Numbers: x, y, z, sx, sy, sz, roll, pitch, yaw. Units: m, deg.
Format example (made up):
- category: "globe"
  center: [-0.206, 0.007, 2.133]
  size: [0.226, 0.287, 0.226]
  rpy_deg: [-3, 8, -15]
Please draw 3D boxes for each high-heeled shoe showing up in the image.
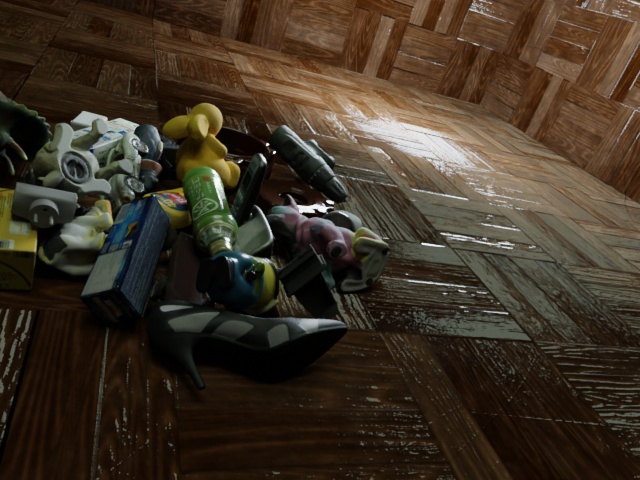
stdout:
- category: "high-heeled shoe"
  center: [-0.097, 0.114, 0.717]
  size: [0.249, 0.086, 0.145]
  rpy_deg: [-12, 46, -30]

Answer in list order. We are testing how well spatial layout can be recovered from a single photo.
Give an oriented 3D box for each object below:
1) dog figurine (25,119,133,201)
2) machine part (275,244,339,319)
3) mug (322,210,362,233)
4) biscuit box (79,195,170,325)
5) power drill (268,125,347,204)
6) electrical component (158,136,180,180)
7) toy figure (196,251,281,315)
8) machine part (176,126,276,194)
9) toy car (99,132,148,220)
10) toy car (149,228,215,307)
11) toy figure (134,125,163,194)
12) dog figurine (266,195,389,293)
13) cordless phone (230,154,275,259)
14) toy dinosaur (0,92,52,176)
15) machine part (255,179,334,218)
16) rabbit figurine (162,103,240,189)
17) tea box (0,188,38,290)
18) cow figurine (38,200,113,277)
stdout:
- category: "dog figurine"
  center: [-0.428, -0.100, 0.864]
  size: [0.191, 0.121, 0.172]
  rpy_deg: [-18, 9, 26]
- category: "machine part"
  center: [-0.012, 0.074, 0.817]
  size: [0.084, 0.138, 0.039]
  rpy_deg: [-41, 39, -17]
- category: "mug"
  center: [0.057, -0.020, 1.096]
  size: [0.110, 0.080, 0.107]
  rpy_deg: [22, 17, 11]
- category: "biscuit box"
  center: [-0.267, 0.022, 0.756]
  size: [0.059, 0.062, 0.203]
  rpy_deg: [-14, 39, 12]
- category: "power drill"
  center: [-0.017, -0.176, 1.291]
  size: [0.232, 0.086, 0.207]
  rpy_deg: [42, 18, -1]
- category: "electrical component"
  center: [-0.319, -0.168, 1.135]
  size: [0.048, 0.074, 0.119]
  rpy_deg: [-3, 30, -36]
- category: "toy figure"
  center: [-0.107, 0.057, 0.763]
  size: [0.082, 0.089, 0.180]
  rpy_deg: [21, -9, 22]
- category: "machine part"
  center: [-0.216, -0.192, 1.237]
  size: [0.202, 0.087, 0.201]
  rpy_deg: [21, 27, 8]
- category: "toy car"
  center: [-0.357, -0.119, 0.974]
  size: [0.056, 0.073, 0.202]
  rpy_deg: [31, 31, -35]
- category: "toy car"
  center: [-0.205, 0.052, 0.814]
  size: [0.089, 0.053, 0.202]
  rpy_deg: [25, 22, -23]
- category: "toy figure"
  center: [-0.347, -0.158, 1.077]
  size: [0.057, 0.064, 0.154]
  rpy_deg: [29, 49, -56]
- category: "dog figurine"
  center: [-0.002, -0.003, 0.998]
  size: [0.191, 0.108, 0.219]
  rpy_deg: [-2, 30, -35]
- category: "cordless phone"
  center: [-0.114, -0.042, 0.907]
  size: [0.089, 0.184, 0.147]
  rpy_deg: [11, 27, -26]
- category: "toy dinosaur"
  center: [-0.603, -0.220, 0.996]
  size: [0.192, 0.131, 0.405]
  rpy_deg: [43, -7, -28]
- category: "machine part"
  center: [-0.059, -0.074, 1.148]
  size: [0.179, 0.056, 0.179]
  rpy_deg: [14, 26, -7]
- category: "rabbit figurine"
  center: [-0.242, -0.194, 1.072]
  size: [0.122, 0.173, 0.162]
  rpy_deg: [3, -9, 22]
- category: "tea box"
  center: [-0.448, -0.006, 0.747]
  size: [0.098, 0.068, 0.170]
  rpy_deg: [7, 28, -28]
- category: "cow figurine"
  center: [-0.364, -0.007, 0.813]
  size: [0.098, 0.068, 0.167]
  rpy_deg: [-1, 29, -15]
